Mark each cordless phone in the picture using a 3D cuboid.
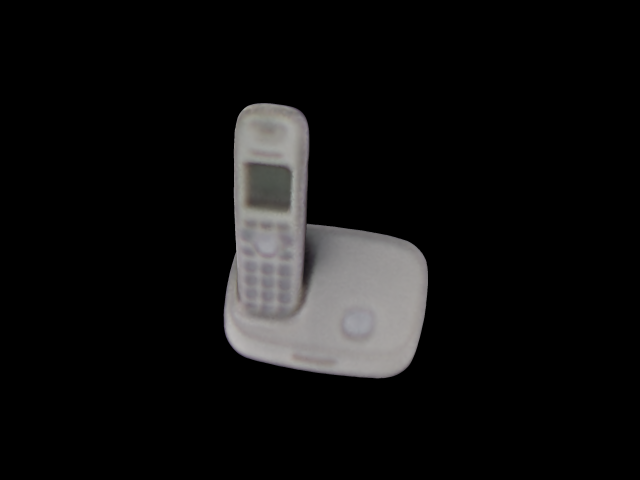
[{"bbox_3d":[0.004,0.001,0.400,0.147,0.185,0.094,5,32,9],"label":"cordless phone"}]
